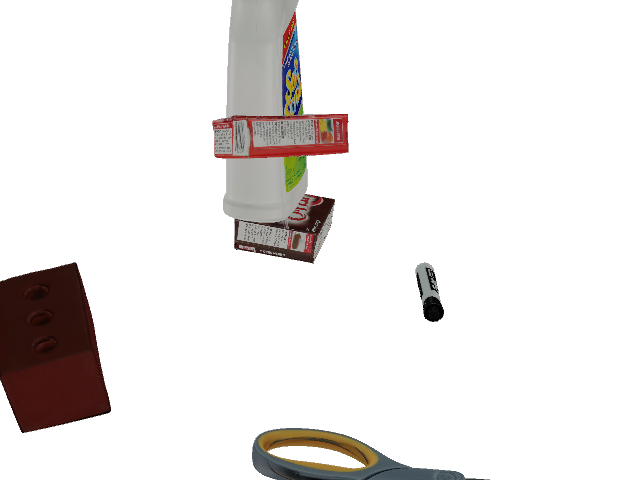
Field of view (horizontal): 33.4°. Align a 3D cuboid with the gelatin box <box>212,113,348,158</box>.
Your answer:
[{"bbox_3d":[-0.030,-0.074,0.752,0.073,0.030,0.089,-4,6,-20],"label":"gelatin box"}]

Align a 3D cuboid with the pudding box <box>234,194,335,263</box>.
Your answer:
[{"bbox_3d":[-0.038,-0.019,1.143,0.090,0.039,0.113,9,25,7],"label":"pudding box"}]

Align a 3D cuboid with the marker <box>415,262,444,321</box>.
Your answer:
[{"bbox_3d":[0.104,0.049,1.021,0.020,0.020,0.121,0,18,1],"label":"marker"}]

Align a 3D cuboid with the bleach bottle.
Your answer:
[{"bbox_3d":[-0.052,-0.149,0.963,0.068,0.251,0.102,7,29,15],"label":"bleach bottle"}]

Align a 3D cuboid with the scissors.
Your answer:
[{"bbox_3d":[0.052,0.136,0.546,0.202,0.016,0.096,10,26,19],"label":"scissors"}]

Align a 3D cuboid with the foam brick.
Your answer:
[{"bbox_3d":[-0.156,0.061,0.614,0.053,0.051,0.078,-14,42,-11],"label":"foam brick"}]
